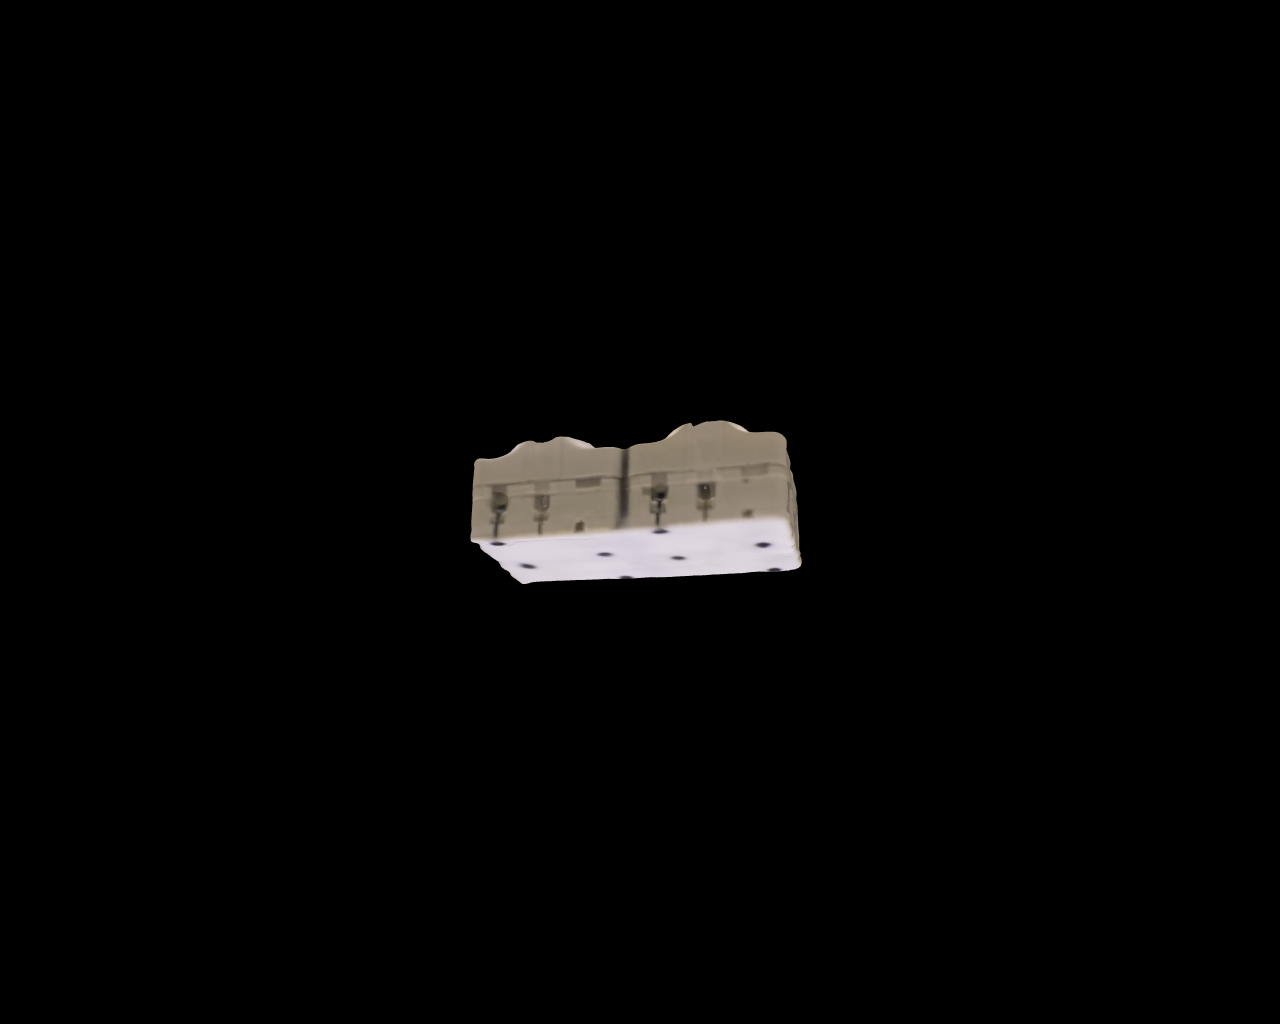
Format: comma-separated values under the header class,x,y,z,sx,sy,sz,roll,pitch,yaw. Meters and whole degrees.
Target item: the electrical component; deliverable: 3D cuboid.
class,x,y,z,sx,sy,sz,roll,pitch,yaw
electrical component,0.001,-0.003,0.650,0.186,0.060,0.105,-4,-19,12
